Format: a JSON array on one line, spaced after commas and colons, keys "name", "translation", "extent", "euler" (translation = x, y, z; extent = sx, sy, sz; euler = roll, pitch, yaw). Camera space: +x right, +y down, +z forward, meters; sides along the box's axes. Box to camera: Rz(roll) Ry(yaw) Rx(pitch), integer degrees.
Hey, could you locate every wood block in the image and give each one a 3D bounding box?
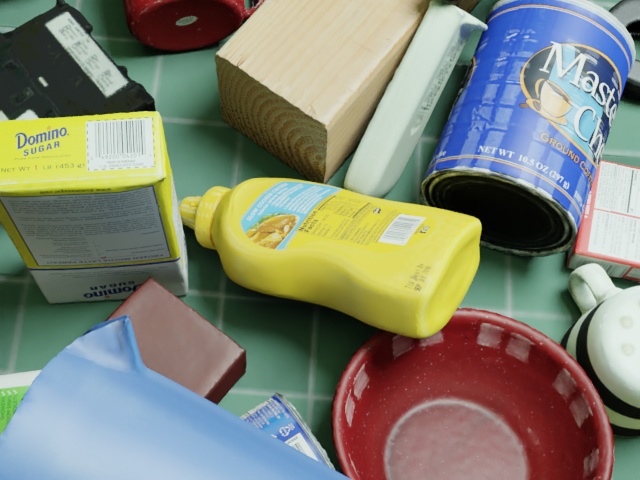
[{"name": "wood block", "translation": [0.030, -0.150, 0.726], "extent": [0.091, 0.090, 0.206], "euler": [35, 71, 12]}]

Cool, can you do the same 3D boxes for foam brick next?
[{"name": "foam brick", "translation": [-0.091, 0.070, 0.651], "extent": [0.078, 0.053, 0.051], "euler": [36, 71, 10]}]

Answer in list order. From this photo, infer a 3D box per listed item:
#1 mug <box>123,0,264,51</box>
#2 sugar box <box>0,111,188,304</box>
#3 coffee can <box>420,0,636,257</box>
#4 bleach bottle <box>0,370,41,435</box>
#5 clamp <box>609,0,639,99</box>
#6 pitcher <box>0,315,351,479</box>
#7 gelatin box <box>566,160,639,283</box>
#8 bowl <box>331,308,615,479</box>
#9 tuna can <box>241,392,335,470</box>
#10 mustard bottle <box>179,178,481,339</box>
[{"name": "mug", "translation": [-0.088, -0.183, 0.743], "extent": [0.117, 0.093, 0.081], "euler": [4, 68, -41]}, {"name": "sugar box", "translation": [-0.128, -0.013, 0.616], "extent": [0.093, 0.176, 0.048], "euler": [-3, 70, -5]}, {"name": "coffee can", "translation": [0.135, -0.075, 0.692], "extent": [0.103, 0.103, 0.140], "euler": [21, 69, 6]}, {"name": "bleach bottle", "translation": [-0.251, 0.138, 0.607], "extent": [0.250, 0.068, 0.102], "euler": [-8, 59, -5]}, {"name": "clamp", "translation": [0.263, -0.151, 0.763], "extent": [0.171, 0.039, 0.120], "euler": [1, 68, -3]}, {"name": "pitcher", "translation": [-0.048, 0.161, 0.512], "extent": [0.243, 0.149, 0.145], "euler": [26, 48, -1]}, {"name": "gelatin box", "translation": [0.214, -0.009, 0.709], "extent": [0.089, 0.030, 0.073], "euler": [13, 67, 4]}, {"name": "bowl", "translation": [0.085, 0.121, 0.626], "extent": [0.162, 0.055, 0.162], "euler": [2, 54, -3]}, {"name": "tuna can", "translation": [-0.016, 0.132, 0.611], "extent": [0.033, 0.086, 0.086], "euler": [-31, 73, -13]}, {"name": "mustard bottle", "translation": [-0.004, 0.001, 0.661], "extent": [0.192, 0.058, 0.096], "euler": [14, 38, 24]}]
